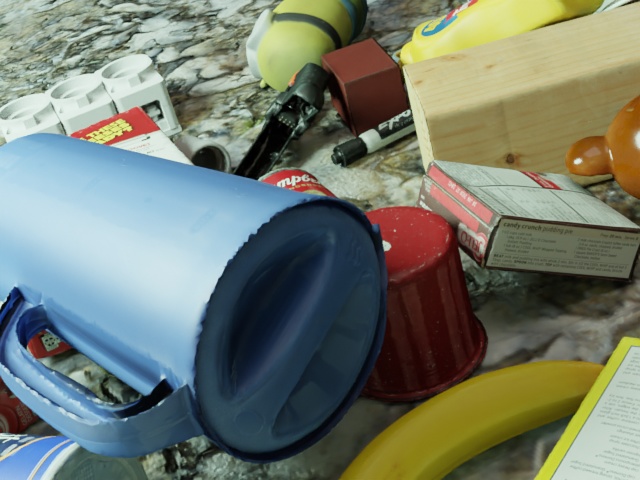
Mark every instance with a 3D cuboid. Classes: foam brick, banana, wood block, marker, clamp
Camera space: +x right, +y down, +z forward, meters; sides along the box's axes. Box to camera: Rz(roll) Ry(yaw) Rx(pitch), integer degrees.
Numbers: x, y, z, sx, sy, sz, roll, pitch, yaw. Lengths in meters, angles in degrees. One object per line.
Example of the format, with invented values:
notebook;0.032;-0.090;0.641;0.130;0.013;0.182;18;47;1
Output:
foam brick;0.039;-0.131;0.911;0.051;0.053;0.078;-19;32;-5
banana;0.064;0.112;0.540;0.197;0.037;0.070;-37;55;-27
wood block;0.174;-0.096;0.758;0.206;0.091;0.090;-15;32;2
marker;0.061;-0.090;0.869;0.121;0.020;0.020;-28;33;-18
clamp;-0.031;-0.093;0.876;0.120;0.039;0.171;-46;8;18

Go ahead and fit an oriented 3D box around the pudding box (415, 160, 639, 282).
pudding box;0.128;-0.012;0.654;0.113;0.039;0.090;4;24;-24

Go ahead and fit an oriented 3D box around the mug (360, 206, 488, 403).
mug;0.048;0.027;0.632;0.093;0.081;0.117;-3;34;21

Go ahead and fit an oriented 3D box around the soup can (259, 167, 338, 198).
soup can;-0.005;0.001;0.712;0.068;0.068;0.102;-26;33;-15

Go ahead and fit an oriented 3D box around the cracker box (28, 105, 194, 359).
cracker box;-0.171;-0.013;0.809;0.164;0.072;0.214;-25;31;-15

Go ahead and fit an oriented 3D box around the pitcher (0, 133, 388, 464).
pitcher;-0.098;0.020;0.573;0.243;0.149;0.145;19;90;40

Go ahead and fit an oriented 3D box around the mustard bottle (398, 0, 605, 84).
mustard bottle;0.132;-0.169;0.858;0.192;0.058;0.096;-23;12;45

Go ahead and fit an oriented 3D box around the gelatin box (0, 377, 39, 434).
gelatin box;-0.213;0.092;0.645;0.030;0.089;0.073;17;45;37

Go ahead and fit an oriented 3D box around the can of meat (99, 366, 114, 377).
can of meat;-0.081;0.052;0.678;0.084;0.057;0.102;14;44;37

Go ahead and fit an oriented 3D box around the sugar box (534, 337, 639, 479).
sugar box;0.146;0.122;0.476;0.093;0.048;0.176;11;45;37

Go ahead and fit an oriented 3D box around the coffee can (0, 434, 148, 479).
coffee can;-0.168;0.146;0.527;0.140;0.103;0.102;-2;35;23

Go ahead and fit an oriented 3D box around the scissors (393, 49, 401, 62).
scissors;0.164;-0.171;0.951;0.202;0.016;0.096;-10;34;11
